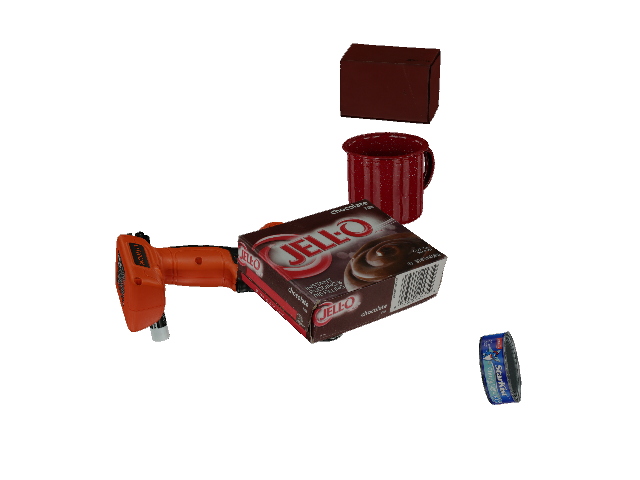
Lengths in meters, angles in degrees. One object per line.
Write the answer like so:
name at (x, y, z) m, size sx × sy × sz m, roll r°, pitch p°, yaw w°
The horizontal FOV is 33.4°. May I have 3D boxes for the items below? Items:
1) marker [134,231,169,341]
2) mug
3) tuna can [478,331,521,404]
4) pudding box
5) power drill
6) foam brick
marker at (-0.180, 0.049, 1.132) m, size 0.020 × 0.121 × 0.020 m, roll -8°, pitch 18°, yaw 2°
mug at (0.080, -0.069, 1.168) m, size 0.117 × 0.081 × 0.093 m, roll -20°, pitch 29°, yaw -37°
tuna can at (0.217, 0.154, 1.287) m, size 0.034 × 0.086 × 0.086 m, roll -10°, pitch -3°, yaw 18°
pudding box at (0.013, 0.017, 0.718) m, size 0.113 × 0.039 × 0.090 m, roll -15°, pitch 38°, yaw -34°
power drill at (-0.082, 0.040, 0.950) m, size 0.187 × 0.057 × 0.184 m, roll -1°, pitch 24°, yaw -19°
foam brick at (0.058, -0.132, 0.896) m, size 0.078 × 0.051 × 0.053 m, roll 7°, pitch 27°, yaw 14°
